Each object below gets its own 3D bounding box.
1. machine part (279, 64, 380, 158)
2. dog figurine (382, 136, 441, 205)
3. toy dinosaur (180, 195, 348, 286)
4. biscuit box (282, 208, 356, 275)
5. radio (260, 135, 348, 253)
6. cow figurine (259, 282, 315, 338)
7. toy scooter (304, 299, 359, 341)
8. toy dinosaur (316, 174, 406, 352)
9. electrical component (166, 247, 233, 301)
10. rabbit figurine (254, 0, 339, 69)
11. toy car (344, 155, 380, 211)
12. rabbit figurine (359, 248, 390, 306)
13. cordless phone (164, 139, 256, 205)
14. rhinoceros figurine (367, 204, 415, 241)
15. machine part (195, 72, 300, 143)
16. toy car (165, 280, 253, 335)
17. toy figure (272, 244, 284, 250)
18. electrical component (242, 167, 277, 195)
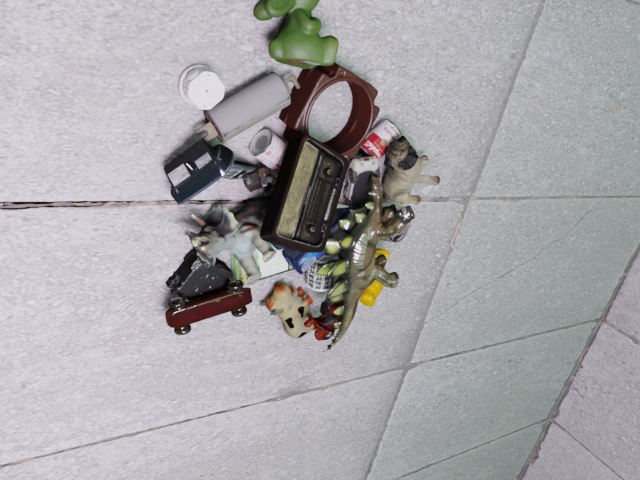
[{"bbox_3d":[0.026,-0.285,1.219,0.201,0.087,0.201,20,106,-40],"label":"machine part"},{"bbox_3d":[0.193,-0.172,1.370,0.172,0.121,0.190,-47,144,20],"label":"dog figurine"},{"bbox_3d":[-0.131,-0.038,1.229,0.405,0.192,0.131,-33,163,-38],"label":"toy dinosaur"},{"bbox_3d":[-0.003,-0.004,1.381,0.203,0.063,0.059,-42,135,-14],"label":"biscuit box"},{"bbox_3d":[-0.030,-0.090,1.135,0.131,0.073,0.229,23,78,-30],"label":"radio"},{"bbox_3d":[-0.083,0.189,1.450,0.127,0.086,0.194,-34,133,-22],"label":"cow figurine"},{"bbox_3d":[0.023,0.192,1.434,0.135,0.075,0.183,16,109,-53],"label":"toy scooter"},{"bbox_3d":[0.093,0.068,1.340,0.198,0.105,0.470,-2,109,-22],"label":"toy dinosaur"},{"bbox_3d":[-0.274,0.094,1.266,0.134,0.058,0.115,32,99,-43],"label":"electrical component"},{"bbox_3d":[-0.050,-0.439,1.071,0.159,0.121,0.170,1,99,-28],"label":"rabbit figurine"},{"bbox_3d":[0.103,-0.138,1.351,0.073,0.056,0.201,-10,151,-9],"label":"toy car"},{"bbox_3d":[0.122,0.080,1.498,0.162,0.122,0.173,-45,133,-10],"label":"rabbit figurine"},{"bbox_3d":[-0.225,-0.137,1.140,0.147,0.089,0.184,-31,172,17],"label":"cordless phone"},{"bbox_3d":[0.158,-0.044,1.436,0.190,0.112,0.073,-24,130,1],"label":"rhinoceros figurine"},{"bbox_3d":[-0.149,-0.274,1.107,0.243,0.079,0.079,-34,132,-12],"label":"machine part"},{"bbox_3d":[-0.256,0.151,1.239,0.202,0.053,0.089,-18,117,-21],"label":"toy car"},{"bbox_3d":[-0.054,-0.031,1.337,0.154,0.064,0.057,-34,143,-18],"label":"toy figure"},{"bbox_3d":[-0.129,-0.130,1.206,0.078,0.045,0.102,-25,171,-8],"label":"electrical component"}]
